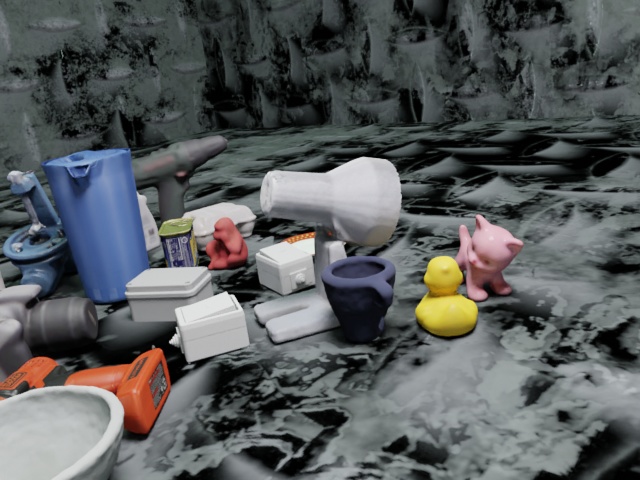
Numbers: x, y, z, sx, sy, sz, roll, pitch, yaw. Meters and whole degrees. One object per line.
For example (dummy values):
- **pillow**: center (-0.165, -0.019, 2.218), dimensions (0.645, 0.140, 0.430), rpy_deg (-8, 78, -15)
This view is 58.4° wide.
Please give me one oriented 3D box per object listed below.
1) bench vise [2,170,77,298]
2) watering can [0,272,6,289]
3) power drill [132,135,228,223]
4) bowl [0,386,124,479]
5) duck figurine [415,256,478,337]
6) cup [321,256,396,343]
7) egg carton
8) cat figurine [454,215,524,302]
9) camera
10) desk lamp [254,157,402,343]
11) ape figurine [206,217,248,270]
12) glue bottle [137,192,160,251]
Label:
- **bench vise**: center (-0.511, -0.026, 1.042), dimensions (0.122, 0.220, 0.207), rpy_deg (-13, 19, -17)
- **watering can**: center (-0.514, 0.058, 0.823), dimensions (0.101, 0.194, 0.172), rpy_deg (-19, 21, -33)
- **power drill**: center (-0.298, -0.108, 1.235), dimensions (0.230, 0.208, 0.075), rpy_deg (-11, 18, -13)
- **bowl**: center (-0.243, 0.197, 0.481), dimensions (0.167, 0.075, 0.167), rpy_deg (-6, 18, 2)
- **duck figurine**: center (0.158, 0.065, 0.722), dimensions (0.077, 0.086, 0.104), rpy_deg (-7, 18, 1)
- **cup**: center (0.058, 0.080, 0.699), dimensions (0.092, 0.095, 0.117), rpy_deg (-15, 19, -23)
- **egg carton**: center (-0.214, -0.031, 1.191), dimensions (0.151, 0.069, 0.107), rpy_deg (-21, 23, -38)
- **cat figurine**: center (0.226, 0.017, 0.794), dimensions (0.067, 0.118, 0.127), rpy_deg (-11, 18, -11)
- **camera**: center (-0.373, 0.113, 0.750), dimensions (0.137, 0.101, 0.143), rpy_deg (-9, 18, -6)
- **desk lamp**: center (0.007, 0.003, 0.763), dimensions (0.204, 0.214, 0.117), rpy_deg (-14, 19, -20)
- **ape figurine**: center (-0.168, 0.004, 1.028), dimensions (0.076, 0.092, 0.077), rpy_deg (-18, 21, -32)
- **glue bottle**: center (-0.379, -0.059, 1.170), dimensions (0.037, 0.173, 0.078), rpy_deg (7, 22, 37)
